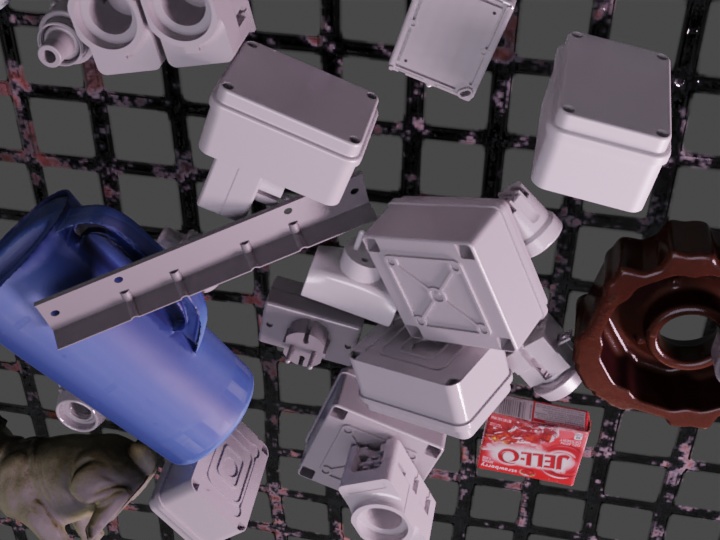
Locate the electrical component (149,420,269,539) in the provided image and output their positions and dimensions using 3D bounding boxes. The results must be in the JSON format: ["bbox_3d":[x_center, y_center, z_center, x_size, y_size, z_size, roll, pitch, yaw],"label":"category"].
[{"bbox_3d":[-0.141,0.194,1.009,0.057,0.113,0.078,-29,116,27],"label":"electrical component"}]

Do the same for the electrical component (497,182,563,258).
[{"bbox_3d":[0.123,-0.038,0.810,0.040,0.040,0.046,-34,108,33],"label":"electrical component"}]

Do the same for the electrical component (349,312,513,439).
[{"bbox_3d":[0.058,0.083,0.874,0.113,0.078,0.057,12,131,38],"label":"electrical component"}]

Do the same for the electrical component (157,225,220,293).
[{"bbox_3d":[-0.138,-0.014,0.891,0.062,0.048,0.048,31,128,-2],"label":"electrical component"}]

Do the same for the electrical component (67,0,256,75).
[{"bbox_3d":[-0.150,-0.227,0.716,0.105,0.060,0.186,-3,126,16],"label":"electrical component"}]

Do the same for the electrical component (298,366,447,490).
[{"bbox_3d":[0.012,0.155,0.977,0.109,0.056,0.108,23,129,-4],"label":"electrical component"}]

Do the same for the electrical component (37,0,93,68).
[{"bbox_3d":[-0.212,-0.168,0.776,0.048,0.062,0.048,7,128,9],"label":"electrical component"}]

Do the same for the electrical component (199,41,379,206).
[{"bbox_3d":[-0.050,-0.107,0.774,0.113,0.078,0.057,23,132,-4],"label":"electrical component"}]

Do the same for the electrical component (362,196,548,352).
[{"bbox_3d":[0.073,0.002,0.818,0.109,0.056,0.108,5,133,43],"label":"electrical component"}]

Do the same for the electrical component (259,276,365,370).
[{"bbox_3d":[-0.043,0.055,0.899,0.083,0.075,0.047,16,129,2],"label":"electrical component"}]

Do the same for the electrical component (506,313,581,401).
[{"bbox_3d":[0.153,0.074,0.886,0.066,0.048,0.055,-33,106,32],"label":"electrical component"}]

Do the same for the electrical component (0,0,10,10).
[{"bbox_3d":[-0.278,-0.215,0.770,0.044,0.044,0.065,-21,124,27],"label":"electrical component"}]

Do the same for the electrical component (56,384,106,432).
[{"bbox_3d":[-0.257,0.119,1.016,0.066,0.055,0.048,-1,127,14],"label":"electrical component"}]

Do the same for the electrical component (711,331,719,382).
[{"bbox_3d":[0.277,0.071,0.773,0.043,0.062,0.043,5,127,7],"label":"electrical component"}]

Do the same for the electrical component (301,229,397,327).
[{"bbox_3d":[0.000,0.000,0.866,0.077,0.044,0.079,20,129,-2],"label":"electrical component"}]

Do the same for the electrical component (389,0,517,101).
[{"bbox_3d":[0.063,-0.164,0.717,0.062,0.061,0.096,22,137,-1],"label":"electrical component"}]

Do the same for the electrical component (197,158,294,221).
[{"bbox_3d":[-0.076,-0.072,0.827,0.077,0.047,0.065,22,130,-9],"label":"electrical component"}]

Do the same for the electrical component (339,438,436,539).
[{"bbox_3d":[0.024,0.200,0.934,0.050,0.055,0.089,-15,122,24],"label":"electrical component"}]

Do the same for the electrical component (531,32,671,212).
[{"bbox_3d":[0.160,-0.100,0.705,0.078,0.113,0.057,15,132,2],"label":"electrical component"}]
